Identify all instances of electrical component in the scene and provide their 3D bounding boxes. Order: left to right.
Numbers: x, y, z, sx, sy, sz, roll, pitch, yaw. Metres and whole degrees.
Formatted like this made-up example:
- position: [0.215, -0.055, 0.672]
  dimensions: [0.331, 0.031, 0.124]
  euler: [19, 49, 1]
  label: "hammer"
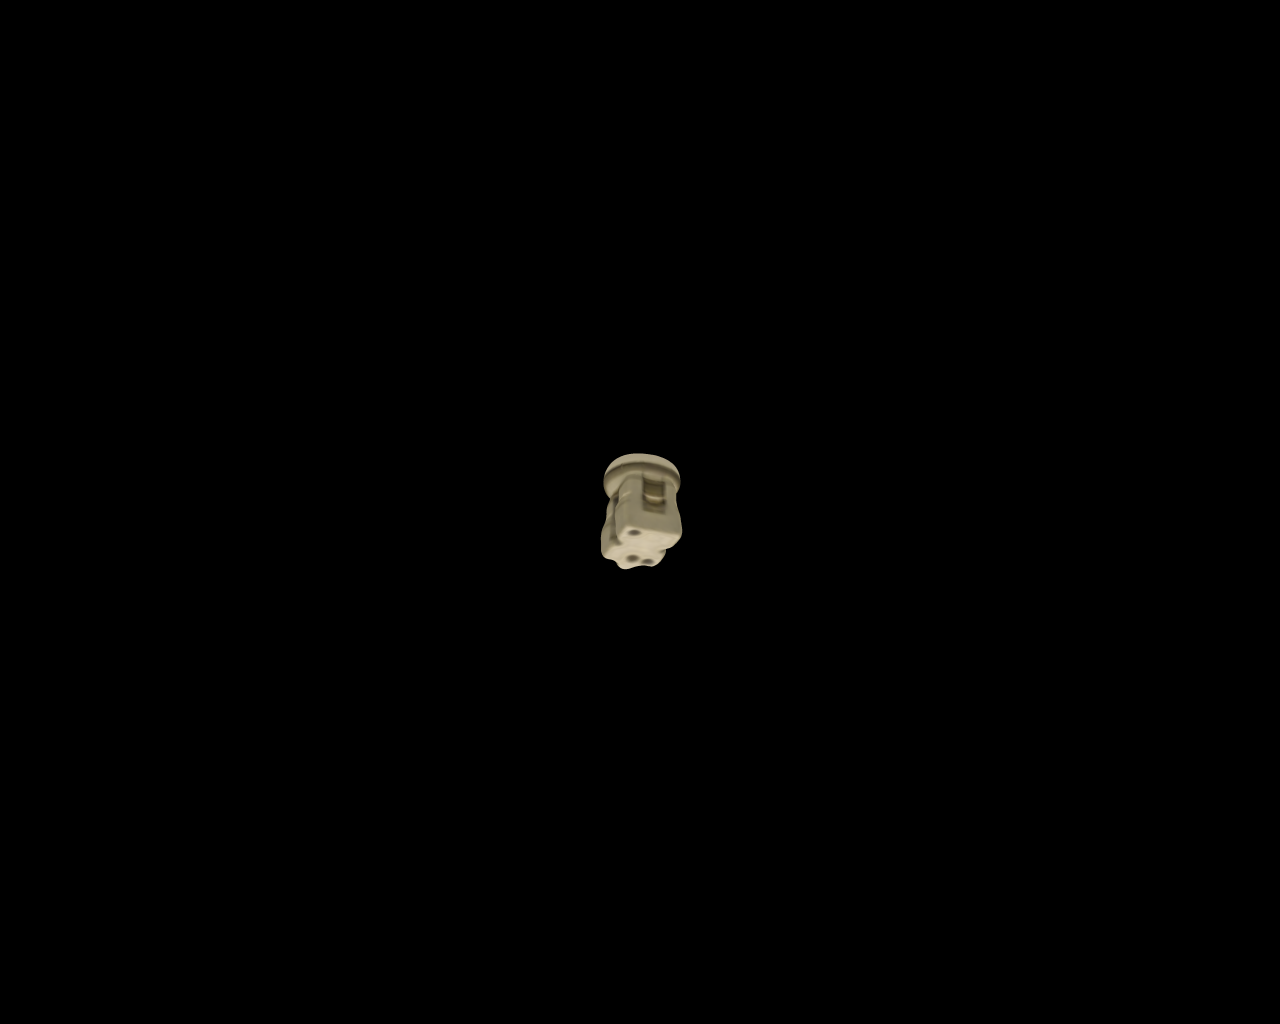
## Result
- position: [0.001, -0.003, 0.650]
  dimensions: [0.048, 0.055, 0.066]
  euler: [12, -33, -19]
  label: "electrical component"
